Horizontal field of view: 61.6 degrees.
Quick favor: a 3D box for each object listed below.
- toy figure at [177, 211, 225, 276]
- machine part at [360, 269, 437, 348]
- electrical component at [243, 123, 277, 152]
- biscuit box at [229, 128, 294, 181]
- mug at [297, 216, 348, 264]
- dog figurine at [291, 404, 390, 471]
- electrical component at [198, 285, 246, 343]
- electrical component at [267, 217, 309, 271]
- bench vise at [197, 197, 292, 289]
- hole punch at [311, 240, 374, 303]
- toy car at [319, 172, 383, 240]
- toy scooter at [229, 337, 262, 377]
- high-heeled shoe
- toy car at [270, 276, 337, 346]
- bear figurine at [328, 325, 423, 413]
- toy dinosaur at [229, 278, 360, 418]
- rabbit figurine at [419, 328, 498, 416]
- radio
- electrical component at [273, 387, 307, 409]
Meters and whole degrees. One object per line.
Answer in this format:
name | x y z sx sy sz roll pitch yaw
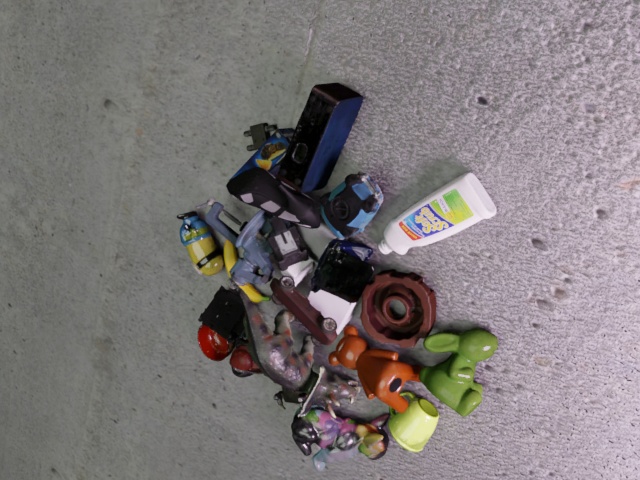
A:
toy figure | -0.318 0.010 1.427 0.089 0.082 0.180 -18 91 35
machine part | 0.173 0.150 1.190 0.180 0.056 0.179 8 106 28
electrical component | -0.141 -0.245 1.287 0.094 0.021 0.063 -7 100 31
biscuit box | -0.128 -0.179 1.274 0.202 0.063 0.059 -40 82 31
mug | -0.003 -0.004 1.245 0.107 0.081 0.109 44 134 26
dog figurine | 0.061 0.463 1.308 0.219 0.108 0.191 -29 101 29
electrical component | -0.234 0.199 1.408 0.134 0.058 0.115 25 74 21
electrical component | -0.081 0.004 1.232 0.075 0.047 0.119 -27 60 -8
bench vise | -0.193 -0.005 1.306 0.241 0.129 0.223 39 103 5
hole punch | 0.053 0.061 1.192 0.116 0.092 0.142 24 119 -3
toy car | 0.080 -0.082 1.153 0.109 0.103 0.161 54 133 11
toy scooter | -0.162 0.299 1.416 0.184 0.075 0.135 4 106 26
high-heeled shoe | -0.106 -0.088 1.231 0.249 0.086 0.145 13 154 49
toy car | -0.037 0.161 1.246 0.202 0.053 0.089 44 147 13
bear figurine | 0.121 0.290 1.234 0.196 0.131 0.120 27 88 52
toy dinosaur | -0.090 0.274 1.264 0.131 0.192 0.404 -41 112 20
rabbit figurine | 0.298 0.253 1.131 0.159 0.121 0.170 35 100 26
radio | -0.001 -0.215 1.149 0.073 0.131 0.229 32 117 18
electrical component | -0.072 0.404 1.408 0.102 0.045 0.078 3 106 30
